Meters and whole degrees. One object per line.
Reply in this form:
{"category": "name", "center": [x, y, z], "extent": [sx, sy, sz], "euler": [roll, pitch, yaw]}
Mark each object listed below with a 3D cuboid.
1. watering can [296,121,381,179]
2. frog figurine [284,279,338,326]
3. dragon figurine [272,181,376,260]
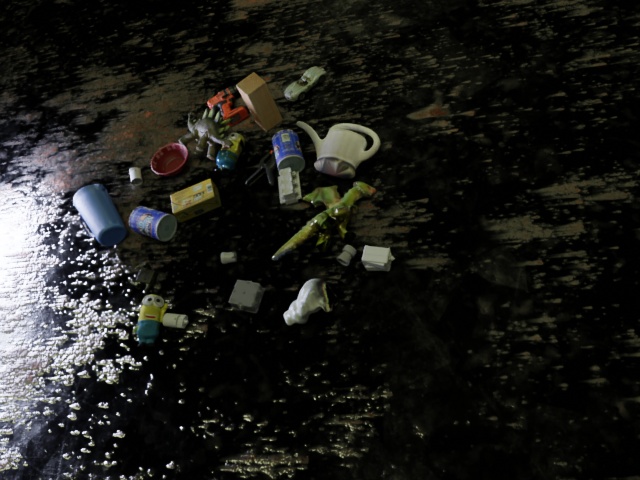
{"category": "watering can", "center": [0.042, -0.335, 1.869], "extent": [0.348, 0.102, 0.228], "euler": [12, 63, 22]}
{"category": "frog figurine", "center": [-0.041, 0.187, 1.561], "extent": [0.159, 0.121, 0.140], "euler": [-17, 22, 16]}
{"category": "dragon figurine", "center": [0.005, -0.088, 1.748], "extent": [0.410, 0.119, 0.248], "euler": [-22, 39, 0]}
